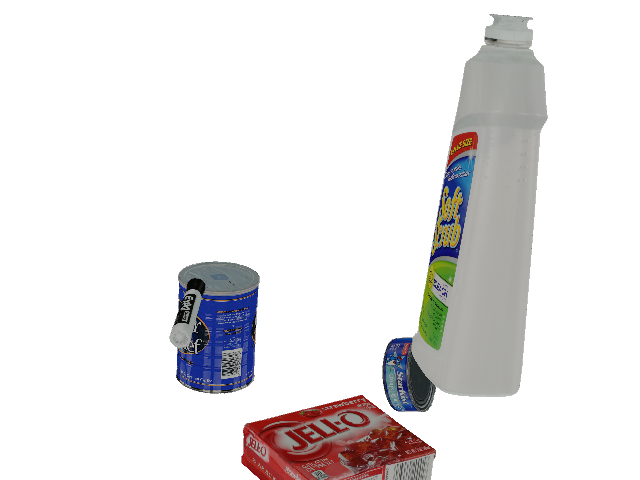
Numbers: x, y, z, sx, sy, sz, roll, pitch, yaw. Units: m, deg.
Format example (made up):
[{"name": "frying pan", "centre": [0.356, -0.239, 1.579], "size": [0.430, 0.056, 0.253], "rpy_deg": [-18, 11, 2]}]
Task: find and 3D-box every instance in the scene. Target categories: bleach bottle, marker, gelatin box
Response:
[{"name": "bleach bottle", "centre": [0.113, -0.026, 0.730], "size": [0.068, 0.251, 0.102], "rpy_deg": [3, 13, -8]}, {"name": "marker", "centre": [-0.123, 0.065, 1.002], "size": [0.020, 0.020, 0.121], "rpy_deg": [0, 21, 1]}, {"name": "gelatin box", "centre": [0.010, 0.124, 0.619], "size": [0.089, 0.030, 0.073], "rpy_deg": [-7, 23, -34]}]

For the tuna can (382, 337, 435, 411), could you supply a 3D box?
[{"name": "tuna can", "centre": [0.102, 0.153, 1.221], "size": [0.034, 0.086, 0.086], "rpy_deg": [-5, -2, 26]}]

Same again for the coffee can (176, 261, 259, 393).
[{"name": "coffee can", "centre": [-0.132, 0.110, 1.365], "size": [0.103, 0.140, 0.103], "rpy_deg": [3, 19, -1]}]
